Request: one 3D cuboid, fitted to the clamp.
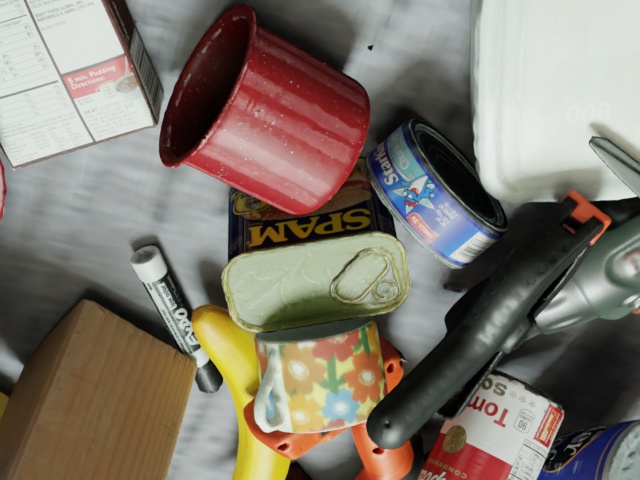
[{"bbox_3d":[0.099,0.048,0.603,0.039,0.120,0.171,44,98,12],"label":"clamp"}]

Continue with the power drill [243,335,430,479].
[{"bbox_3d":[0.021,0.165,0.718,0.184,0.057,0.187,-38,126,-16],"label":"power drill"}]

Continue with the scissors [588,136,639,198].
[{"bbox_3d":[0.236,-0.008,0.592,0.096,0.016,0.201,-33,117,12],"label":"scissors"}]

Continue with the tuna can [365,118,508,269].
[{"bbox_3d":[0.066,-0.027,0.600,0.086,0.086,0.034,37,114,-27],"label":"tuna can"}]

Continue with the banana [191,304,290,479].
[{"bbox_3d":[-0.048,0.117,0.713,0.037,0.069,0.198,21,127,33],"label":"banana"}]

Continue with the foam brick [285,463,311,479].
[{"bbox_3d":[-0.018,0.214,0.790,0.053,0.051,0.078,-28,123,15],"label":"foam brick"}]

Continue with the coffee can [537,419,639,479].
[{"bbox_3d":[0.187,0.172,0.694,0.102,0.103,0.140,18,159,-17],"label":"coffee can"}]

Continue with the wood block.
[{"bbox_3d":[-0.150,0.147,0.626,0.090,0.206,0.090,34,127,-18],"label":"wood block"}]

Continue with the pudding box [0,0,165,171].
[{"bbox_3d":[-0.144,-0.101,0.561,0.090,0.039,0.113,-15,124,7],"label":"pudding box"}]

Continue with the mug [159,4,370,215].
[{"bbox_3d":[-0.034,-0.061,0.574,0.081,0.093,0.117,25,151,-27],"label":"mug"}]

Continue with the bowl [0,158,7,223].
[{"bbox_3d":[-0.249,-0.048,0.579,0.162,0.055,0.162,-2,126,-3],"label":"bowl"}]

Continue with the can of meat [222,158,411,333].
[{"bbox_3d":[-0.004,0.001,0.616,0.102,0.084,0.057,-10,126,3],"label":"can of meat"}]

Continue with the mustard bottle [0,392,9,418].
[{"bbox_3d":[-0.263,0.101,0.685,0.096,0.058,0.191,-25,123,11],"label":"mustard bottle"}]

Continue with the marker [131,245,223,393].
[{"bbox_3d":[-0.090,0.055,0.689,0.020,0.020,0.121,-16,125,7],"label":"marker"}]

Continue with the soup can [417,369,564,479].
[{"bbox_3d":[0.106,0.140,0.685,0.068,0.069,0.102,32,79,-24],"label":"soup can"}]
